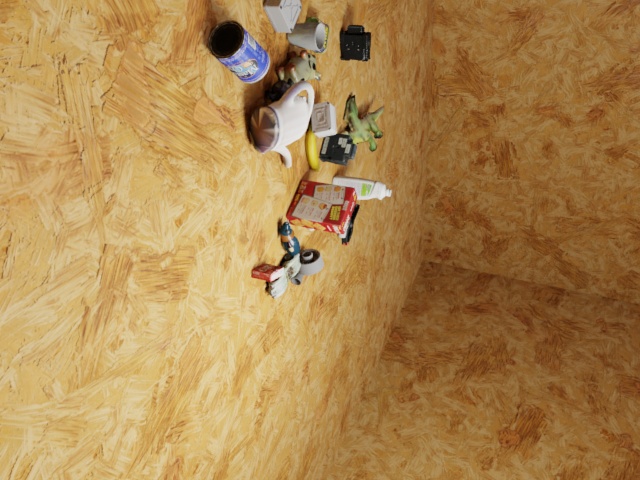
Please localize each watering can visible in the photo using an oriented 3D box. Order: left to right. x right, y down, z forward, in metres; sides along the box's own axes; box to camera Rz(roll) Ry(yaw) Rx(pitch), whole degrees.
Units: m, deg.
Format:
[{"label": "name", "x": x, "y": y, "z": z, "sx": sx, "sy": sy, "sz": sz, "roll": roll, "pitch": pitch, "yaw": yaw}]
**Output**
[{"label": "watering can", "x": -0.116, "y": -0.322, "z": 1.564, "sx": 0.105, "sy": 0.339, "sz": 0.227, "roll": 40, "pitch": 46, "yaw": 19}]

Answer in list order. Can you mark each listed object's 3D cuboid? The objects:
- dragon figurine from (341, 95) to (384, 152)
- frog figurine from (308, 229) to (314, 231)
[{"label": "dragon figurine", "x": 0.182, "y": -0.526, "z": 2.255, "sx": 0.122, "sy": 0.419, "sz": 0.237, "roll": 4, "pitch": -36, "yaw": 28}, {"label": "frog figurine", "x": 0.006, "y": -0.103, "z": 2.042, "sx": 0.160, "sy": 0.124, "sz": 0.135, "roll": -39, "pitch": -19, "yaw": -2}]
